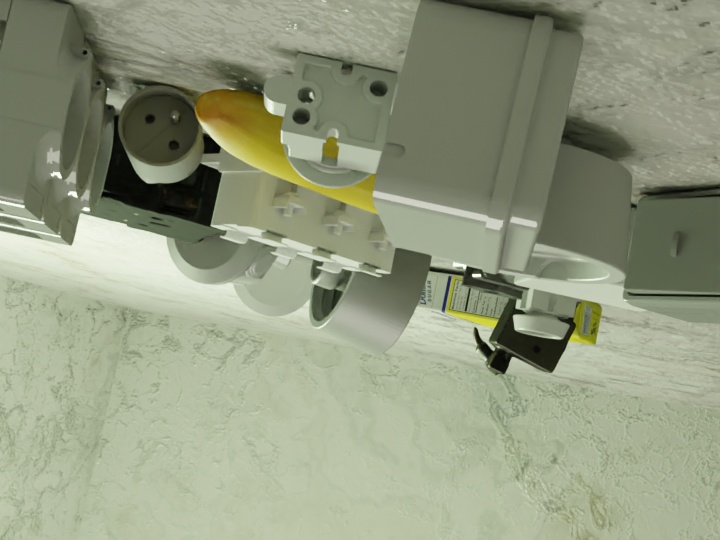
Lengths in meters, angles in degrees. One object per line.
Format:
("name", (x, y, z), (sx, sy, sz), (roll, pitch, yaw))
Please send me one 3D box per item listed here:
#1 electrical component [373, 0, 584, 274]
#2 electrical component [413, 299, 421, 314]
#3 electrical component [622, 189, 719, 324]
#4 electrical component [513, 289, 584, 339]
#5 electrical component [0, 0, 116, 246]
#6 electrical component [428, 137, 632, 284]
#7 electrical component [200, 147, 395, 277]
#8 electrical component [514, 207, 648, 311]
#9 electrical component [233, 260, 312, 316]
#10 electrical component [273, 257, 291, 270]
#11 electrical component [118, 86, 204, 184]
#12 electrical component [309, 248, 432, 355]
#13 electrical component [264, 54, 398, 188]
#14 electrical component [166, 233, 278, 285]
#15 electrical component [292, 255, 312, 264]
("electrical component", (0.045, -0.046, 0.411), (0.057, 0.078, 0.113), (13, 173, 8))
("electrical component", (0.014, 0.001, 0.930), (0.078, 0.057, 0.113), (10, 173, 8))
("electrical component", (0.188, -0.007, 0.557), (0.061, 0.061, 0.096), (15, 172, -28))
("electrical component", (0.158, 0.028, 0.921), (0.066, 0.055, 0.048), (13, 173, -15))
("electrical component", (-0.162, -0.068, 0.521), (0.062, 0.089, 0.150), (12, 173, -6))
("electrical component", (0.079, -0.034, 0.519), (0.108, 0.060, 0.108), (11, 173, 1))
("electrical component", (-0.028, -0.038, 0.655), (0.079, 0.063, 0.121), (4, 170, 45))
("electrical component", (0.151, -0.009, 0.656), (0.100, 0.048, 0.100), (12, 173, -6))
("electrical component", (-0.081, 0.004, 1.022), (0.080, 0.080, 0.051), (12, 178, -3))
("electrical component", (-0.085, -0.028, 0.908), (0.055, 0.045, 0.045), (14, 173, -19))
("electrical component", (-0.109, -0.071, 0.599), (0.043, 0.043, 0.081), (12, 173, -6))
("electrical component", (0.000, 0.000, 0.758), (0.060, 0.108, 0.108), (20, 171, -17))
("electrical component", (-0.010, -0.065, 0.486), (0.066, 0.048, 0.055), (12, 166, -1))
("electrical component", (-0.098, -0.027, 0.795), (0.080, 0.080, 0.051), (8, 178, 26))
("electrical component", (-0.034, -0.026, 0.850), (0.081, 0.043, 0.043), (14, 173, -23))
